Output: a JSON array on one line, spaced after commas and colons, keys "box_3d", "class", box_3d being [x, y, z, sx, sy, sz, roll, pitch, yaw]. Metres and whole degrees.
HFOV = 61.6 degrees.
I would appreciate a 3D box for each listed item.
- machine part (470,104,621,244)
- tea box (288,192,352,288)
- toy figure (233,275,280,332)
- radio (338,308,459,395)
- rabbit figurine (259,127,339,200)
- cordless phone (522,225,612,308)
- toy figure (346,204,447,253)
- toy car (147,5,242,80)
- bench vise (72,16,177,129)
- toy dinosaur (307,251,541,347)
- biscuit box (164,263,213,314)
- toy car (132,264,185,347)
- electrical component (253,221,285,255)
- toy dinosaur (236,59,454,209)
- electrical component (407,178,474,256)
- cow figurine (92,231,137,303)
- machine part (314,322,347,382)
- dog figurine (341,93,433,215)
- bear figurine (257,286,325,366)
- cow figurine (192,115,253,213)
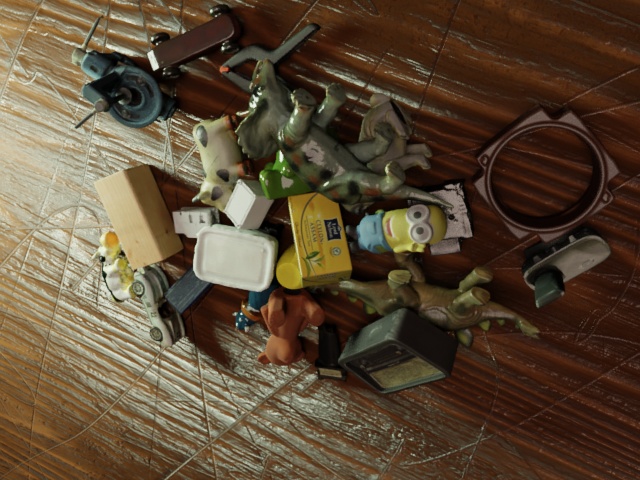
[{"box_3d": [0.379, -0.111, 0.914, 0.201, 0.087, 0.201, -39, 93, 26], "class": "machine part"}, {"box_3d": [-0.002, -0.003, 1.022, 0.098, 0.068, 0.169, -11, 67, -5], "class": "tea box"}, {"box_3d": [-0.138, 0.140, 1.176, 0.058, 0.064, 0.154, 16, 123, -28], "class": "toy figure"}, {"box_3d": [0.140, 0.216, 1.018, 0.131, 0.073, 0.229, 35, 145, -9], "class": "radio"}, {"box_3d": [-0.049, -0.174, 1.013, 0.159, 0.121, 0.170, -7, 108, 14], "class": "rabbit figurine"}, {"box_3d": [0.412, 0.047, 0.898, 0.146, 0.184, 0.088, -35, 89, 25], "class": "cordless phone"}, {"box_3d": [0.138, -0.020, 0.965, 0.180, 0.089, 0.082, -13, 104, 37], "class": "toy figure"}, {"box_3d": [-0.244, -0.382, 1.049, 0.202, 0.053, 0.089, -18, 96, 18], "class": "toy car"}, {"box_3d": [-0.396, -0.296, 1.036, 0.223, 0.241, 0.129, 42, 111, -16], "class": "bench vise"}, {"box_3d": [0.171, 0.115, 1.016, 0.472, 0.105, 0.198, 16, 134, 27], "class": "toy dinosaur"}, {"box_3d": [-0.262, 0.078, 1.195, 0.063, 0.059, 0.202, 46, 114, -1], "class": "biscuit box"}, {"box_3d": [-0.373, 0.151, 1.247, 0.056, 0.073, 0.201, -11, 103, 24], "class": "toy car"}, {"box_3d": [-0.124, 0.016, 1.137, 0.075, 0.048, 0.119, 15, 111, 13], "class": "electrical component"}, {"box_3d": [0.017, -0.136, 0.905, 0.404, 0.131, 0.192, 43, 140, -7], "class": "toy dinosaur"}, {"box_3d": [0.225, -0.040, 1.001, 0.115, 0.058, 0.134, -10, 103, 23], "class": "electrical component"}, {"box_3d": [-0.480, 0.065, 1.261, 0.098, 0.068, 0.167, -19, 99, 28], "class": "cow figurine"}, {"box_3d": [0.021, 0.245, 1.169, 0.084, 0.039, 0.138, 0, 109, 26], "class": "machine part"}, {"box_3d": [0.086, -0.151, 0.977, 0.191, 0.121, 0.172, -29, 96, 25], "class": "dog figurine"}, {"box_3d": [-0.068, 0.199, 1.126, 0.120, 0.132, 0.195, 4, 110, -16], "class": "bear figurine"}, {"box_3d": [-0.206, -0.147, 1.094, 0.127, 0.085, 0.194, -8, 106, 14], "class": "cow figurine"}]
